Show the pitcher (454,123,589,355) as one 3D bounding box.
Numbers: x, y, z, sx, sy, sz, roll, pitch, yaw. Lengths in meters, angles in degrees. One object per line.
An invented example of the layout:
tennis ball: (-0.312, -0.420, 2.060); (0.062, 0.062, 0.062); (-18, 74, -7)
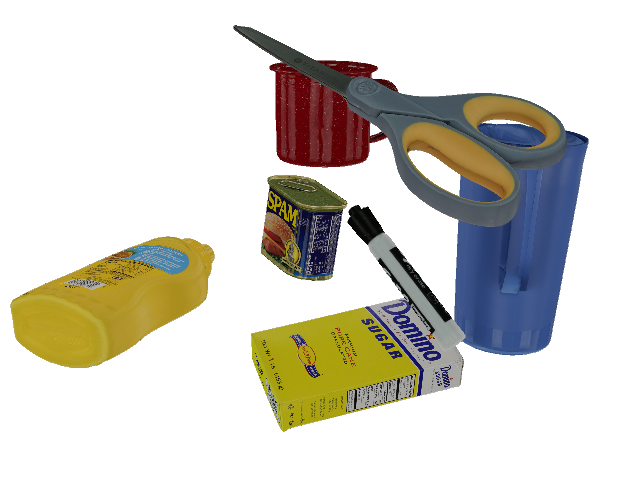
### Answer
pitcher: (0.208, -0.001, 1.153); (0.148, 0.243, 0.145); (-9, 20, -37)

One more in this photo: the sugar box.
sugar box: (0.033, 0.109, 0.982); (0.176, 0.048, 0.093); (-15, 45, -12)

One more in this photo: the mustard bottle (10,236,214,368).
mustard bottle: (-0.146, 0.039, 0.851); (0.096, 0.058, 0.191); (6, 20, 29)

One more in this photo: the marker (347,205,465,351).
marker: (0.058, 0.024, 0.747); (0.020, 0.121, 0.020); (-34, -14, -10)

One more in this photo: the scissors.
scissors: (0.044, -0.076, 0.551); (0.096, 0.016, 0.202); (-23, 48, -23)

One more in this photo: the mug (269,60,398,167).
mug: (0.014, -0.111, 0.926); (0.117, 0.081, 0.093); (-5, 16, -18)

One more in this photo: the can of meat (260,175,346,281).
can of meat: (-0.021, -0.014, 1.123); (0.057, 0.084, 0.102); (-3, 22, -29)
